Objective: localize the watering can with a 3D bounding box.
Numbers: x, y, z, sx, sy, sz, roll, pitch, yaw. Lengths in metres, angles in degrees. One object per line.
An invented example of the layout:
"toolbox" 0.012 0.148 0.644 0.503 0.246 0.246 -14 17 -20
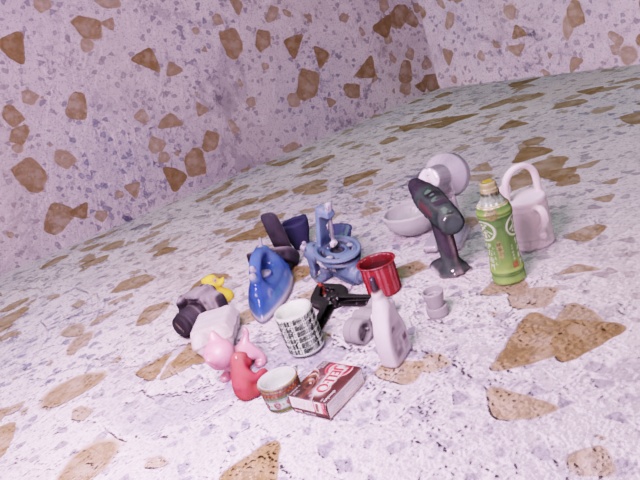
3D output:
"watering can" 0.459 -0.082 1.302 0.101 0.194 0.172 -29 21 -26

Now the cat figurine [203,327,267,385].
"cat figurine" -0.184 0.230 1.172 0.067 0.118 0.128 1 27 45

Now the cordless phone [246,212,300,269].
"cordless phone" -0.151 0.008 1.653 0.147 0.185 0.094 -11 20 21

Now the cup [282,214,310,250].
"cup" -0.064 -0.023 1.798 0.091 0.095 0.118 -7 22 31

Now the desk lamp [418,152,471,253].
"desk lamp" 0.318 -0.105 1.472 0.117 0.214 0.204 -7 22 31

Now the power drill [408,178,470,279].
"power drill" 0.270 -0.027 1.310 0.075 0.209 0.229 -21 19 -5

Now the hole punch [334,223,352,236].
"hole punch" 0.042 0.011 1.607 0.108 0.091 0.101 -6 23 33

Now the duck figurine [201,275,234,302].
"duck figurine" -0.301 0.140 1.586 0.104 0.086 0.077 -21 19 -7

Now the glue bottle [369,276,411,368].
"glue bottle" 0.119 0.142 1.039 0.037 0.173 0.078 -4 24 37

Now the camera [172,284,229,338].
"camera" -0.326 0.181 1.472 0.142 0.101 0.137 -4 24 38

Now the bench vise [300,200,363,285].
"bench vise" 0.007 0.010 1.440 0.206 0.220 0.122 -6 23 35

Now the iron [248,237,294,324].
"iron" -0.149 0.095 1.476 0.118 0.142 0.258 -16 19 8

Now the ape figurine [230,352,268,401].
"ape figurine" -0.143 0.255 1.103 0.077 0.092 0.076 1 27 45

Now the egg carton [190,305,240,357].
"egg carton" -0.245 0.213 1.353 0.107 0.069 0.150 -17 19 5

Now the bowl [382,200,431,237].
"bowl" 0.261 -0.055 1.606 0.167 0.075 0.167 -17 19 6
